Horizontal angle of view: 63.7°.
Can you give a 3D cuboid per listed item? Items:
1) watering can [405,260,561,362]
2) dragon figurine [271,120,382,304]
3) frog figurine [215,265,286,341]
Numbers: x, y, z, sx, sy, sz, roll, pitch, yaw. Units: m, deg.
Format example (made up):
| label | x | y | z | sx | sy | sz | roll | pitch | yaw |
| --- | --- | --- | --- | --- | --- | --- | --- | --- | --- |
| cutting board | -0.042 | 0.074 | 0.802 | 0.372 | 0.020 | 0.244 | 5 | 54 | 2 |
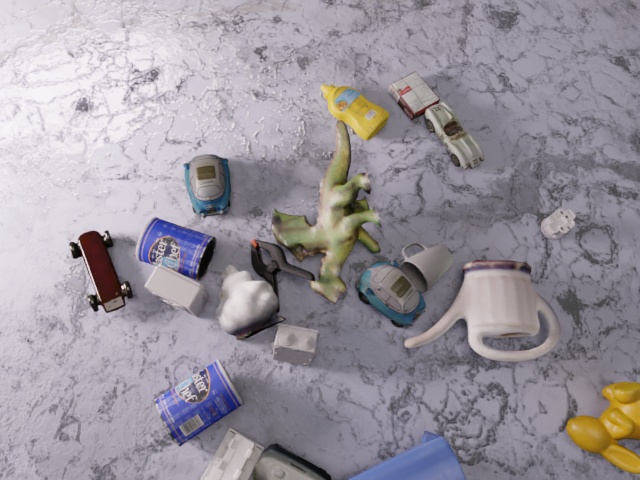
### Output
| label | x | y | z | sx | sy | sz | roll | pitch | yaw |
| --- | --- | --- | --- | --- | --- | --- | --- | --- | --- |
| watering can | 0.354 | 0.148 | 1.128 | 0.348 | 0.229 | 0.102 | 4 | -24 | -5 |
| dragon figurine | 0.004 | -0.059 | 1.180 | 0.243 | 0.415 | 0.121 | -16 | -15 | -1 |
| frog figurine | -0.162 | 0.121 | 1.085 | 0.136 | 0.161 | 0.123 | -31 | -13 | 24 |
